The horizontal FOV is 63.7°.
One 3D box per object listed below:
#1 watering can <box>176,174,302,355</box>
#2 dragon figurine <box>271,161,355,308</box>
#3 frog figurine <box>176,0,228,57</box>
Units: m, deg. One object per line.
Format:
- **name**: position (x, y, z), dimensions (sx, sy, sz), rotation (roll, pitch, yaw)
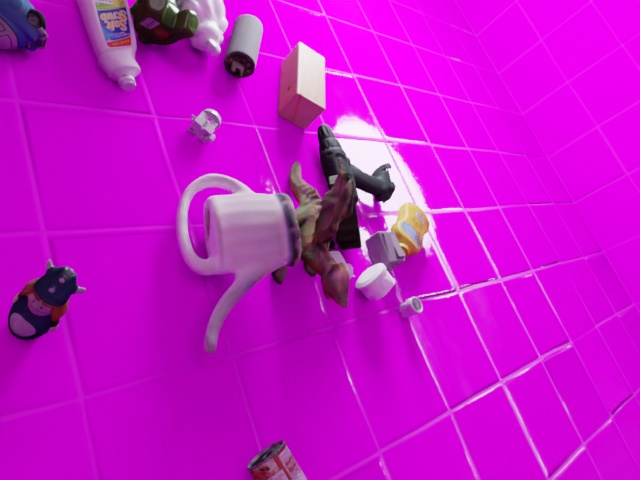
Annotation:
- **watering can**: position (-0.136, 0.024, 0.920), dimensions (0.225, 0.102, 0.355), rotation (-4, 60, -20)
- **dragon figurine**: position (0.003, -0.052, 1.029), dimensions (0.121, 0.238, 0.419), rotation (15, 55, -30)
- **frog figurine**: position (-0.272, -0.514, 1.197), dimensions (0.136, 0.121, 0.162), rotation (22, 34, -57)
